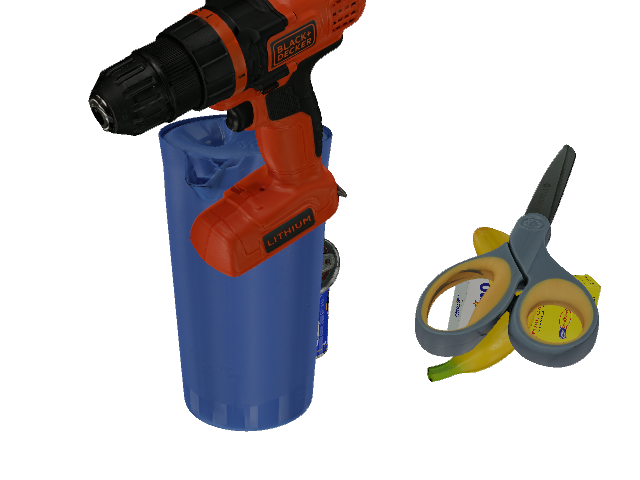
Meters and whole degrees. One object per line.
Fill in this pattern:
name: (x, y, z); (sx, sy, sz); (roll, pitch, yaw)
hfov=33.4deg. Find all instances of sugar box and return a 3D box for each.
sugar box: (0.255, 0.086, 1.339); (0.176, 0.093, 0.048); (3, 19, -13)

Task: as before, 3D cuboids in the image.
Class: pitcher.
pitcher: (-0.054, 0.021, 0.866); (0.149, 0.243, 0.145); (-8, 22, -24)

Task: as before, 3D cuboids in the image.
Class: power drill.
power drill: (-0.049, -0.065, 0.654); (0.184, 0.188, 0.057); (-32, 56, -26)

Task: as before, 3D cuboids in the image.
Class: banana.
banana: (0.138, 0.043, 0.848); (0.070, 0.037, 0.197); (7, 34, 17)

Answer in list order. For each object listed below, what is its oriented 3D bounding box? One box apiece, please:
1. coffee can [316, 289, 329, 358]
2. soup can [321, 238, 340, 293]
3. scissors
coffee can: (-0.038, 0.089, 1.523); (0.103, 0.140, 0.103); (1, 22, -1)
soup can: (-0.031, 0.016, 1.190); (0.068, 0.068, 0.102); (0, 15, -28)
scissors: (0.126, 0.006, 0.563); (0.096, 0.016, 0.201); (22, 43, 32)
